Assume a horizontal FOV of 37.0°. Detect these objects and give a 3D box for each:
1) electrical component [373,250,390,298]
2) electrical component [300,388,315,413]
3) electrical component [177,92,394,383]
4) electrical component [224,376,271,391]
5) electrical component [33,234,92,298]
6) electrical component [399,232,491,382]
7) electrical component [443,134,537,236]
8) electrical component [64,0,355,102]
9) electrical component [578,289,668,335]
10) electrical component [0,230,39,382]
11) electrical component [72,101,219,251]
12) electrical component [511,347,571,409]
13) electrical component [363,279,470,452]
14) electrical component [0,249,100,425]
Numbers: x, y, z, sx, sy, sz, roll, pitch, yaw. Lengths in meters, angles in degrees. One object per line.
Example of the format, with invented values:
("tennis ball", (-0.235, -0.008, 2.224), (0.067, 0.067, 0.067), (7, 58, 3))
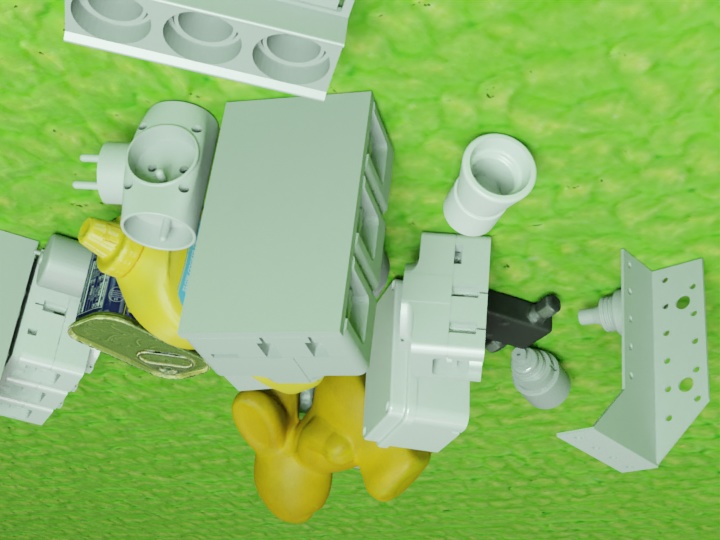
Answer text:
("electrical component", (0.000, 0.000, 0.743), (0.043, 0.043, 0.062), (-2, 152, 16))
("electrical component", (-0.065, 0.114, 0.983), (0.061, 0.035, 0.035), (-6, 150, 29))
("electrical component", (-0.036, -0.018, 0.600), (0.089, 0.150, 0.061), (-2, 150, 16))
("electrical component", (-0.088, 0.051, 0.840), (0.062, 0.061, 0.096), (-7, 149, 25))
("electrical component", (-0.202, 0.001, 0.793), (0.078, 0.040, 0.040), (18, 150, -22))
("electrical component", (0.057, 0.024, 0.725), (0.056, 0.089, 0.050), (4, 152, 5))
("electrical component", (0.074, -0.047, 0.641), (0.044, 0.044, 0.065), (11, 157, -7))
("electrical component", (-0.067, -0.128, 0.493), (0.121, 0.063, 0.078), (12, 152, -9))
("electrical component", (0.187, 0.030, 0.768), (0.061, 0.035, 0.035), (-9, 149, 33))
("electrical component", (-0.299, 0.043, 0.776), (0.089, 0.150, 0.062), (18, 149, -21))
("electrical component", (-0.128, -0.056, 0.628), (0.079, 0.077, 0.044), (4, 153, 7))
("electrical component", (0.142, 0.083, 0.872), (0.040, 0.040, 0.078), (-9, 149, 27))
("electrical component", (0.041, 0.070, 0.792), (0.057, 0.113, 0.078), (10, 152, -13))
("electrical component", (-0.251, 0.059, 0.861), (0.062, 0.089, 0.150), (18, 150, -21))
